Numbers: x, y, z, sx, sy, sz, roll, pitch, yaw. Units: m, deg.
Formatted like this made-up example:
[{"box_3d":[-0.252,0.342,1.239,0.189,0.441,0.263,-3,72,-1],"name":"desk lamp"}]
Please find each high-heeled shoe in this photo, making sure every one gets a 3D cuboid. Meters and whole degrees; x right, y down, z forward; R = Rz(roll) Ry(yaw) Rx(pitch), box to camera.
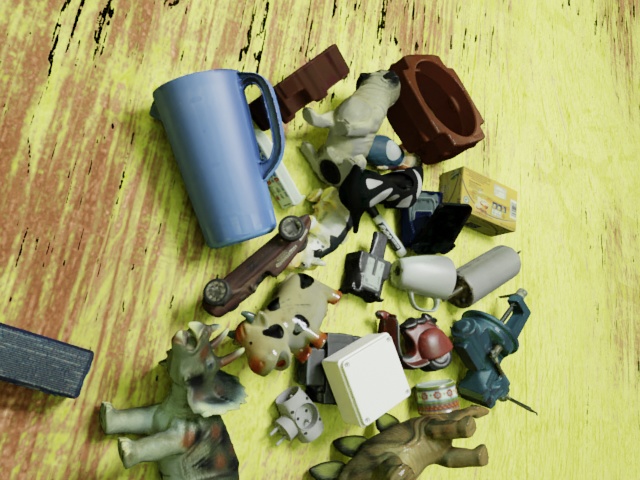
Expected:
[{"box_3d":[0.114,-0.111,0.910,0.249,0.086,0.145,-43,148,-38],"name":"high-heeled shoe"}]

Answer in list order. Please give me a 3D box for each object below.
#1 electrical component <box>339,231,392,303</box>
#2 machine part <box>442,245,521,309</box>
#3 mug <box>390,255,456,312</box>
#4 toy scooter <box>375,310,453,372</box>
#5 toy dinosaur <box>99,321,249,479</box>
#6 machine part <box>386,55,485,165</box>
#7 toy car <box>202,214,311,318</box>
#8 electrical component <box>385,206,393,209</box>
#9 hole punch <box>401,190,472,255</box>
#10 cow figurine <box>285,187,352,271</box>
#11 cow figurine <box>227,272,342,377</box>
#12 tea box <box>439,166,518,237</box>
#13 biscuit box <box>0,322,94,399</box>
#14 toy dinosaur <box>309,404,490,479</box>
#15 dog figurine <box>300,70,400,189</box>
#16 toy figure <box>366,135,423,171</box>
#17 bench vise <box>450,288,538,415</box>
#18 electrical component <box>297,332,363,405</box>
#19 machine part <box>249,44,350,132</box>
[{"box_3d":[0.084,0.046,0.950,0.075,0.048,0.119,20,70,-29],"name":"electrical component"},{"box_3d":[0.329,0.072,1.088,0.243,0.079,0.079,-24,95,-35],"name":"machine part"},{"box_3d":[0.185,0.077,0.998,0.107,0.081,0.109,10,83,-20],"name":"mug"},{"box_3d":[0.155,0.179,0.957,0.184,0.075,0.135,-13,88,-30],"name":"toy scooter"},{"box_3d":[-0.167,0.303,0.705,0.192,0.131,0.404,-10,93,-34],"name":"toy dinosaur"},{"box_3d":[0.214,-0.252,1.040,0.201,0.087,0.201,-22,81,-48],"name":"machine part"},{"box_3d":[-0.085,0.039,0.781,0.202,0.089,0.053,-40,75,-10],"name":"toy car"},{"box_3d":[0.142,-0.093,1.030,0.094,0.021,0.063,-4,83,-33],"name":"electrical component"},{"box_3d":[0.210,-0.036,1.029,0.142,0.092,0.115,-2,122,-45],"name":"hole punch"},{"box_3d":[-0.004,-0.002,0.894,0.098,0.068,0.167,45,62,-26],"name":"cow figurine"},{"box_3d":[-0.054,0.120,0.800,0.127,0.085,0.195,34,39,-6],"name":"cow figurine"},{"box_3d":[0.331,-0.077,1.121,0.169,0.068,0.098,19,71,-28],"name":"tea box"},{"box_3d":[-0.375,0.131,0.628,0.202,0.059,0.063,27,67,-26],"name":"biscuit box"},{"box_3d":[0.090,0.355,0.805,0.471,0.199,0.105,-19,93,-34],"name":"toy dinosaur"},{"box_3d":[0.073,-0.192,0.941,0.121,0.172,0.190,35,52,25],"name":"dog figurine"},{"box_3d":[0.144,-0.158,1.024,0.154,0.058,0.064,11,110,-33],"name":"toy figure"},{"box_3d":[0.353,0.201,1.055,0.240,0.129,0.223,-47,108,-24],"name":"bench vise"},{"box_3d":[0.026,0.209,0.877,0.134,0.058,0.115,10,74,-32],"name":"electrical component"},{"box_3d":[-0.034,-0.240,0.858,0.179,0.179,0.056,-46,110,-30],"name":"machine part"}]
